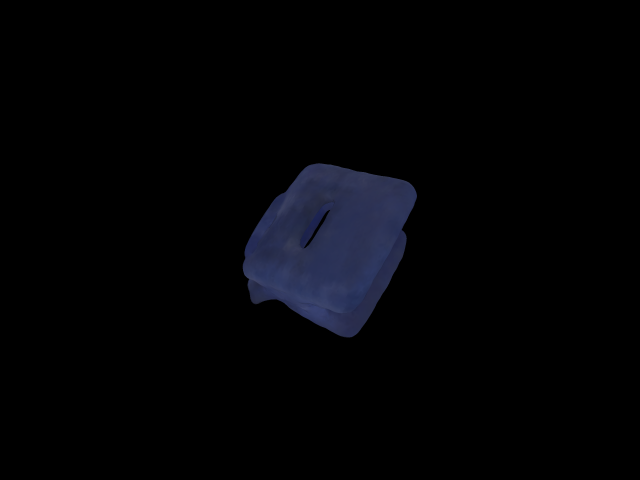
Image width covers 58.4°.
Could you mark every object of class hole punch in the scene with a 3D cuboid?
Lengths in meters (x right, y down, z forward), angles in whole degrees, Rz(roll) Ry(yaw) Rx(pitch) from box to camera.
[{"bbox_3d":[0.004,0.001,0.400,0.101,0.091,0.109,26,69,11],"label":"hole punch"}]
